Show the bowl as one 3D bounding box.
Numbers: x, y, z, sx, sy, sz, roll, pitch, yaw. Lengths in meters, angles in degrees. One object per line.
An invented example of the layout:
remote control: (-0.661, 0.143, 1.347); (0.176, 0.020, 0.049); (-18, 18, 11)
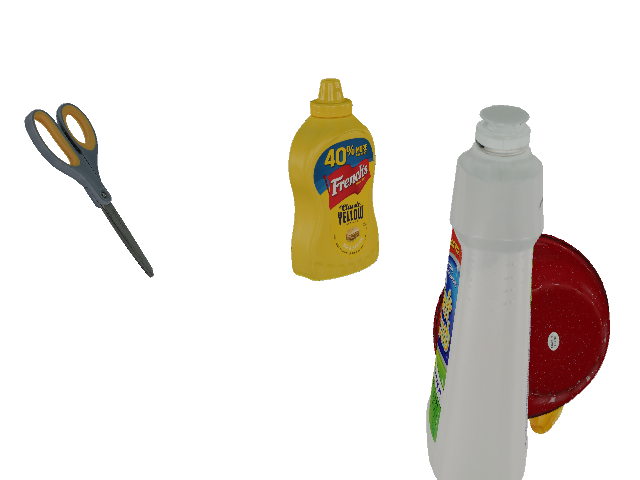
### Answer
bowl: (0.177, 0.076, 0.874); (0.162, 0.162, 0.055); (0, 7, -15)

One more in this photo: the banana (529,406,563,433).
banana: (0.223, 0.129, 1.134); (0.069, 0.037, 0.198); (-26, 34, 2)

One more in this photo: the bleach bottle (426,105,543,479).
bleach bottle: (0.106, 0.033, 0.674); (0.068, 0.251, 0.102); (2, 29, 4)

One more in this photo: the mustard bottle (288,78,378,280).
mustard bottle: (0.013, -0.062, 1.047); (0.096, 0.192, 0.058); (-16, 22, -37)

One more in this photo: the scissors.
scissors: (-0.224, -0.061, 1.094); (0.016, 0.201, 0.096); (-26, 26, 27)
